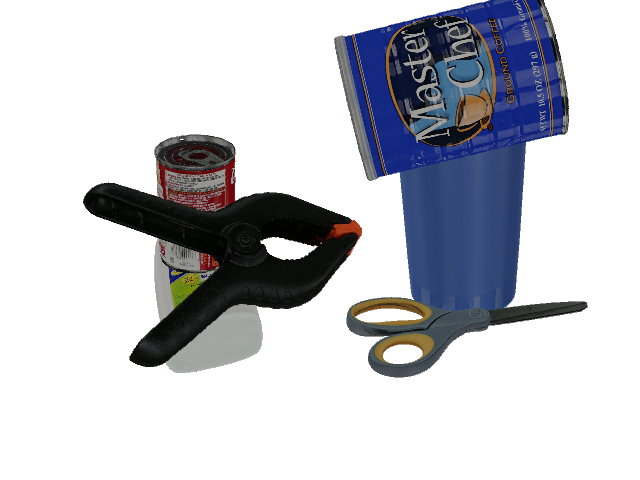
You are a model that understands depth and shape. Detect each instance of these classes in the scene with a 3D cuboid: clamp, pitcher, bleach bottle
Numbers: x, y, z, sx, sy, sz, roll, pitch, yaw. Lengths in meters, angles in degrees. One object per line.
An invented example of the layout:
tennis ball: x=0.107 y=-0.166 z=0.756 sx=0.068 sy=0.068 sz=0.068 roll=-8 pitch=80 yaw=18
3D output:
clamp: x=-0.059 y=0.002 z=0.656 sx=0.171 sy=0.120 sz=0.039 roll=-16 pitch=-19 yaw=-32
pitcher: x=0.145 y=-0.055 z=1.072 sx=0.149 sy=0.243 sz=0.145 roll=-13 pitch=24 yaw=-21
bleach bottle: x=-0.135 y=0.028 z=1.117 sx=0.102 sy=0.068 sz=0.251 roll=-11 pitch=37 yaw=-12

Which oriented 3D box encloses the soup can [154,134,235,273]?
soup can: x=-0.106 y=-0.031 z=0.915 sx=0.068 sy=0.102 sz=0.068 roll=2 pitch=28 yaw=-1

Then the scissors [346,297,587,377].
scissors: x=0.121 y=0.077 z=0.868 sx=0.202 sy=0.016 sz=0.096 roll=2 pitch=37 yaw=4

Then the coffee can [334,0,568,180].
coffee can: x=0.089 y=-0.107 z=0.738 sx=0.140 sy=0.103 sz=0.103 roll=-13 pitch=-1 yaw=5
